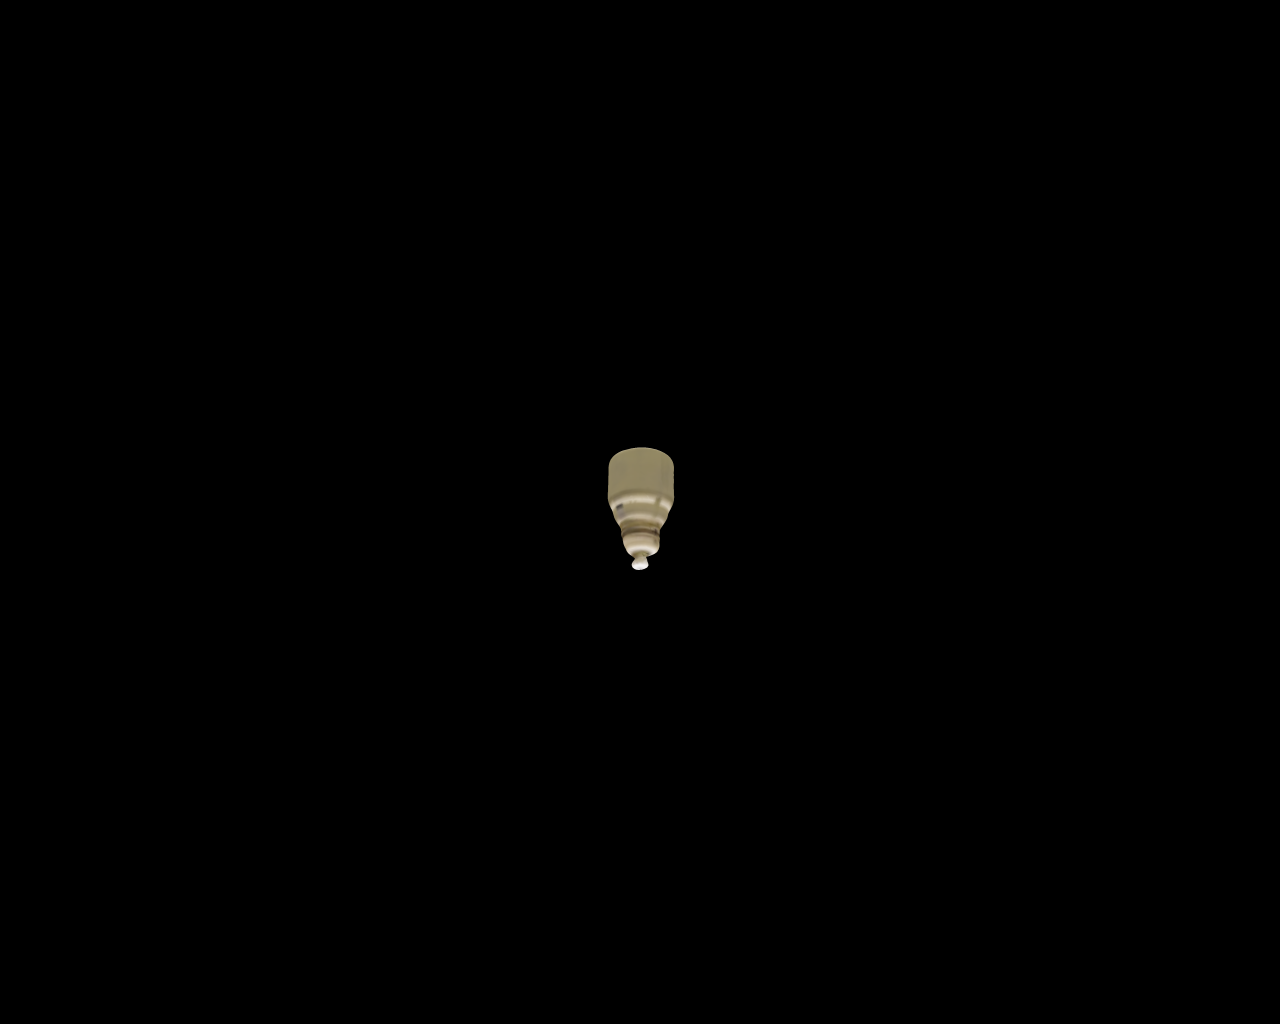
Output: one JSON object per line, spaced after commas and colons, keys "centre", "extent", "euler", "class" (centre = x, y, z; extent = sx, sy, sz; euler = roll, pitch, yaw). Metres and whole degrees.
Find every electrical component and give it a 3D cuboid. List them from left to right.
{"centre": [0.001, -0.003, 0.650], "extent": [0.040, 0.078, 0.040], "euler": [0, -22, 0], "class": "electrical component"}
